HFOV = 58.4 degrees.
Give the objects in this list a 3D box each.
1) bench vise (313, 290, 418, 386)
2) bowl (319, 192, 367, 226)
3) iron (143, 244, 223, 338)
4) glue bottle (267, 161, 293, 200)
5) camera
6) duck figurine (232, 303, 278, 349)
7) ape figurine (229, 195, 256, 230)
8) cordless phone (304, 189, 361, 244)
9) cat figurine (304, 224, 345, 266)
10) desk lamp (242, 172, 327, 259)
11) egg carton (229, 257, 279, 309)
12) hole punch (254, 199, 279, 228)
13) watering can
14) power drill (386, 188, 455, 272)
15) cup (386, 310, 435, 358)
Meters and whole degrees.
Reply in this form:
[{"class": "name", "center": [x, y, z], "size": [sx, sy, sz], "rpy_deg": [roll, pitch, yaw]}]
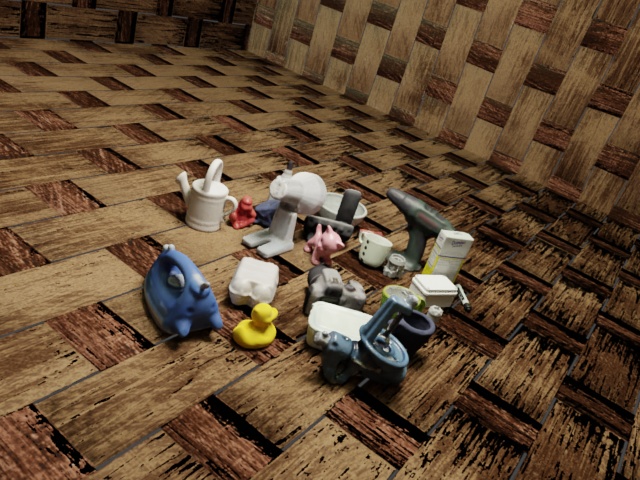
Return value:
[{"class": "bench vise", "center": [0.103, 0.200, 1.142], "size": [0.208, 0.220, 0.121], "rpy_deg": [2, 31, -30]}, {"class": "bowl", "center": [0.062, -0.082, 1.825], "size": [0.167, 0.075, 0.167], "rpy_deg": [14, 26, -7]}, {"class": "iron", "center": [-0.298, 0.086, 1.200], "size": [0.119, 0.141, 0.257], "rpy_deg": [-7, 36, -40]}, {"class": "glue bottle", "center": [-0.111, -0.164, 1.763], "size": [0.078, 0.173, 0.037], "rpy_deg": [12, 27, -12]}, {"class": "camera", "center": [0.029, 0.115, 1.394], "size": [0.143, 0.101, 0.136], "rpy_deg": [8, 28, -19]}, {"class": "duck figurine", "center": [-0.131, 0.173, 1.198], "size": [0.105, 0.086, 0.077], "rpy_deg": [-12, 39, -45]}, {"class": "ape figurine", "center": [-0.218, -0.084, 1.633], "size": [0.078, 0.092, 0.076], "rpy_deg": [10, 27, -15]}, {"class": "cordless phone", "center": [0.037, -0.077, 1.673], "size": [0.148, 0.185, 0.094], "rpy_deg": [13, 27, -10]}, {"class": "cat figurine", "center": [0.014, 0.006, 1.576], "size": [0.067, 0.118, 0.127], "rpy_deg": [3, 30, -28]}, {"class": "desk lamp", "center": [-0.091, -0.079, 1.565], "size": [0.117, 0.213, 0.204], "rpy_deg": [31, 29, 24]}, {"class": "egg carton", "center": [-0.153, 0.101, 1.343], "size": [0.107, 0.069, 0.150], "rpy_deg": [16, 26, -5]}, {"class": "hole punch", "center": [-0.136, -0.089, 1.694], "size": [0.101, 0.091, 0.109], "rpy_deg": [24, 27, 13]}, {"class": "watering can", "center": [-0.307, -0.130, 1.550], "size": [0.173, 0.194, 0.100], "rpy_deg": [10, 27, -15]}, {"class": "power drill", "center": [0.271, -0.022, 1.688], "size": [0.229, 0.208, 0.076], "rpy_deg": [25, 27, 14]}, {"class": "cup", "center": [0.194, 0.219, 1.303], "size": [0.118, 0.095, 0.091], "rpy_deg": [4, 29, -25]}]
